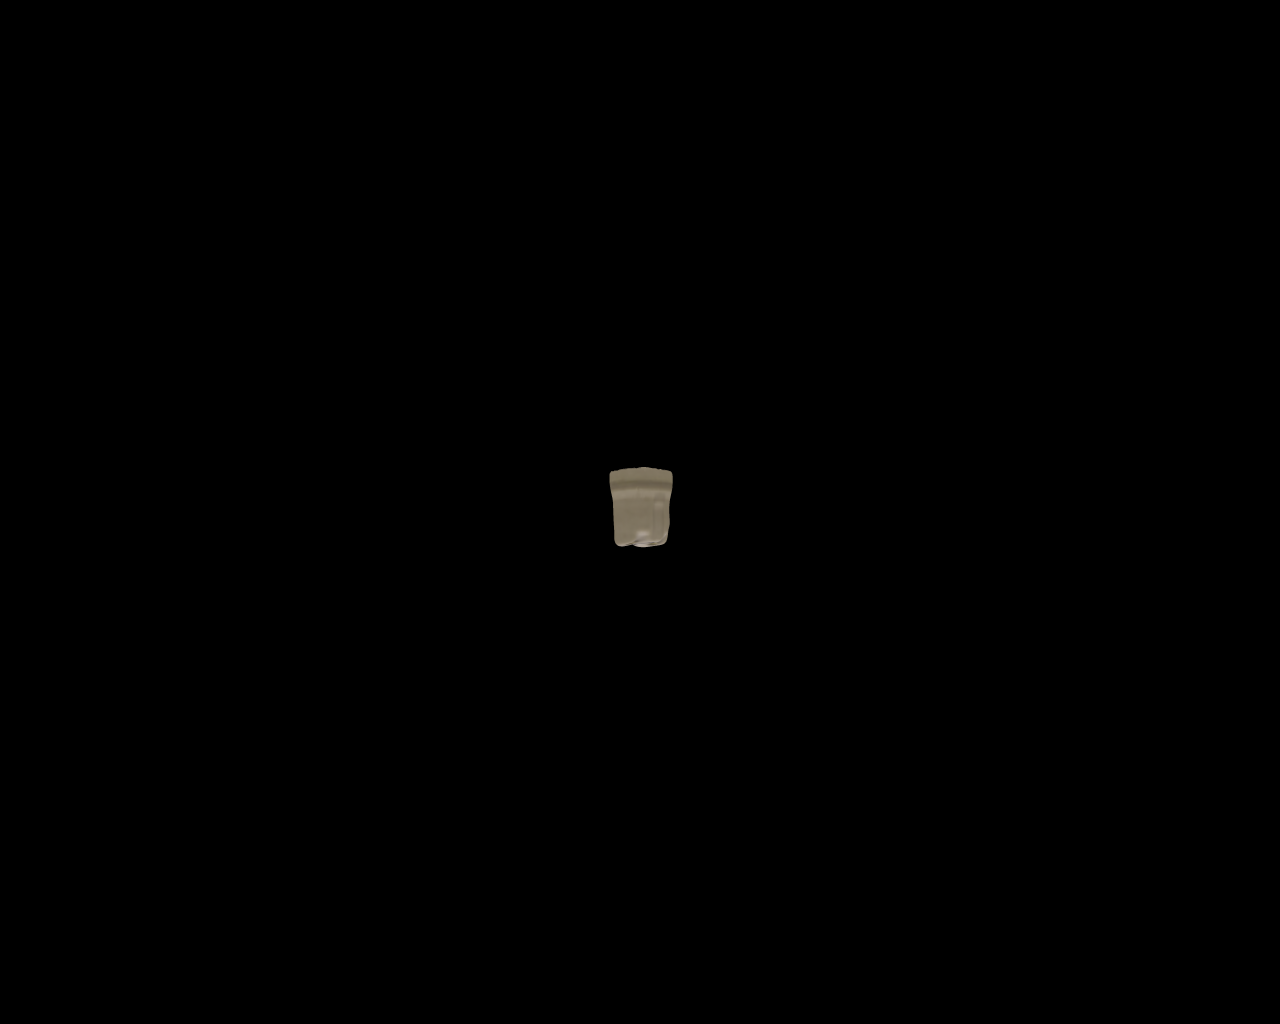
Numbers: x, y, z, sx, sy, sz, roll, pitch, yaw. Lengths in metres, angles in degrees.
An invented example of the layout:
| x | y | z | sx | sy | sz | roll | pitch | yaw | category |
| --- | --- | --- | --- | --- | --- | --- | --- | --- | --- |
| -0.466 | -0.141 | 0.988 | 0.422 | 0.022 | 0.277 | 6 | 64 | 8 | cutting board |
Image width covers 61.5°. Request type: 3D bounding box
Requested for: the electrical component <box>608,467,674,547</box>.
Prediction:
| x | y | z | sx | sy | sz | roll | pitch | yaw | category |
| --- | --- | --- | --- | --- | --- | --- | --- | --- | --- |
| 0.001 | -0.003 | 0.650 | 0.040 | 0.046 | 0.040 | 0 | -4 | 0 | electrical component |
